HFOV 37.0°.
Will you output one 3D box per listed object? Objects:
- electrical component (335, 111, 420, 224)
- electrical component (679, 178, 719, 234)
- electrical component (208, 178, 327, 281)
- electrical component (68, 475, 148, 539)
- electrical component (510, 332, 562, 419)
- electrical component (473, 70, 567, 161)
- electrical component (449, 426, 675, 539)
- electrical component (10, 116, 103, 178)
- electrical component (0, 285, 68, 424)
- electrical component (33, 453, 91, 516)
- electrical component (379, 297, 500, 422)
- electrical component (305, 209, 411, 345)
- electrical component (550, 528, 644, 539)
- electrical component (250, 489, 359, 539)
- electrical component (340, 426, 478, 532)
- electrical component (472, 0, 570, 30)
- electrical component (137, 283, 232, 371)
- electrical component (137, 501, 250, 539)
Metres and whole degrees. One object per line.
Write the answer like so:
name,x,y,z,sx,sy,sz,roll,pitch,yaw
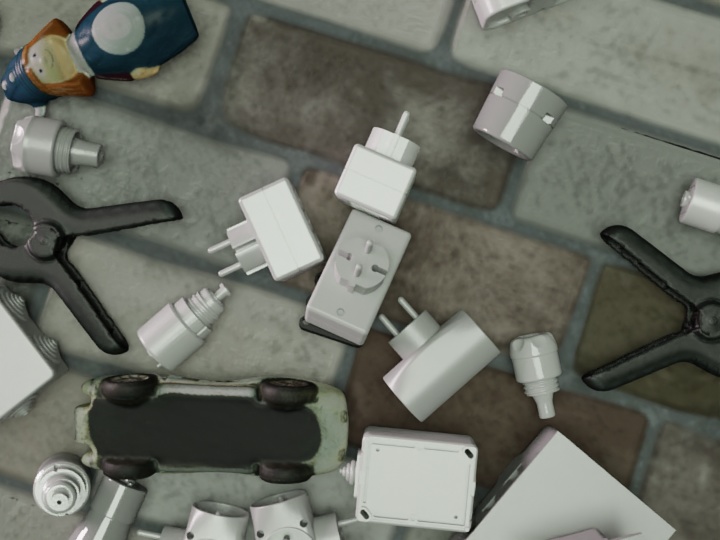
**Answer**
electrical component,0.019,-0.078,0.778,0.047,0.066,0.076,24,90,2
electrical component,0.267,-0.042,0.783,0.065,0.044,0.044,19,89,6
electrical component,-0.073,-0.021,0.788,0.077,0.047,0.065,-25,88,1
electrical component,-0.184,0.183,0.792,0.044,0.044,0.065,24,85,2
electrical component,0.131,0.078,0.787,0.035,0.035,0.061,-12,91,1
electrical component,0.115,-0.111,0.782,0.055,0.055,0.047,30,93,2
electrical component,0.118,0.217,0.772,0.105,0.060,0.186,40,90,2
electrical component,-0.223,-0.089,0.796,0.062,0.043,0.043,10,89,0
electrical component,-0.277,0.068,0.792,0.100,0.048,0.099,-38,88,1
electrical component,-0.216,0.158,0.777,0.040,0.078,0.040,-1,92,-13
electrical component,0.048,0.056,0.785,0.077,0.043,0.079,-41,88,0
electrical component,0.000,0.000,0.762,0.047,0.075,0.083,24,73,2
electrical component,0.148,0.200,0.708,0.081,0.064,0.042,-14,89,0
electrical component,-0.033,0.199,0.785,0.079,0.044,0.077,-14,89,1
electrical component,0.034,0.148,0.775,0.096,0.061,0.061,5,89,2
electrical component,0.125,-0.222,0.783,0.095,0.054,0.059,-20,88,1
electrical component,-0.127,0.039,0.792,0.078,0.040,0.040,-41,88,0
electrical component,-0.127,0.209,0.787,0.079,0.044,0.077,11,89,1
